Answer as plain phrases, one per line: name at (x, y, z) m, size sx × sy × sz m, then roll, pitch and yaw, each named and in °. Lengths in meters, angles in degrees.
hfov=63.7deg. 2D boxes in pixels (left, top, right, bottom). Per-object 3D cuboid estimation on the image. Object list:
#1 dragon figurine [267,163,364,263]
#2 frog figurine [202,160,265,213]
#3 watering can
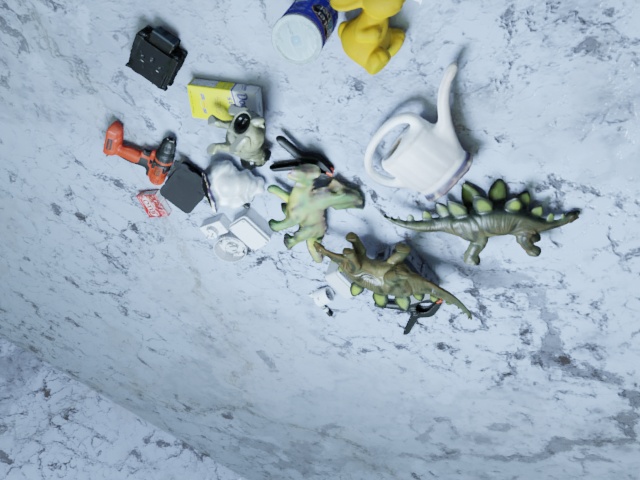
dragon figurine at (0.004, -0.070, 1.395) m, size 0.241 × 0.125 × 0.403 m, roll -15°, pitch -38°, yaw 23°
frog figurine at (-0.236, -0.154, 1.404) m, size 0.160 × 0.137 × 0.122 m, roll -19°, pitch 6°, yaw -21°
watering can at (0.251, -0.217, 1.159) m, size 0.223 × 0.106 × 0.341 m, roll 33°, pitch -47°, yaw -13°
